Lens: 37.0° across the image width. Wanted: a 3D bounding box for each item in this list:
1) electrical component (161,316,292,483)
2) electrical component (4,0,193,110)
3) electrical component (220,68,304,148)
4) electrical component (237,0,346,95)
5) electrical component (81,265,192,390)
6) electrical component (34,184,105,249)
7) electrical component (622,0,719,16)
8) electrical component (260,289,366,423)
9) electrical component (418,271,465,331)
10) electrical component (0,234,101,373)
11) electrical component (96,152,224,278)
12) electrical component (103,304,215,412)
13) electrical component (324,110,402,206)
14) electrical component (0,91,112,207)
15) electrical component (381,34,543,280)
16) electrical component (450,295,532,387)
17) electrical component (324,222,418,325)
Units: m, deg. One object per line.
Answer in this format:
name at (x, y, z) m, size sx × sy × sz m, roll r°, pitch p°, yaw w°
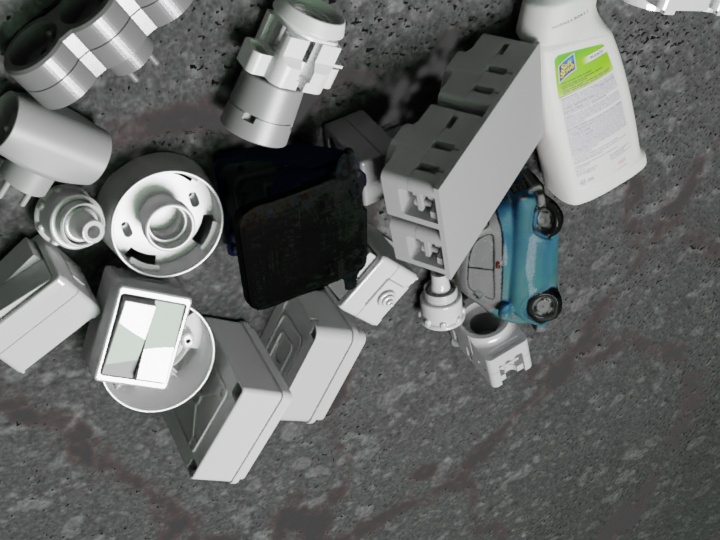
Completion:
electrical component at (-0.125, 0.116, 0.970) m, size 0.056 × 0.108 × 0.108 m, roll 13°, pitch 118°, yaw -38°
electrical component at (-0.167, -0.159, 0.738) m, size 0.138 × 0.052 × 0.073 m, roll -39°, pitch 138°, yaw 1°
electrical component at (-0.074, -0.128, 0.830) m, size 0.055 × 0.055 × 0.047 m, roll 6°, pitch 119°, yaw -38°
electrical component at (-0.046, -0.172, 0.808) m, size 0.078 × 0.058 × 0.057 m, roll 4°, pitch 126°, yaw -38°
electrical component at (-0.178, 0.053, 0.851) m, size 0.062 × 0.061 × 0.096 m, roll 12°, pitch 102°, yaw -28°
electrical component at (-0.212, -0.036, 0.804) m, size 0.048 × 0.062 × 0.048 m, roll -14°, pitch 114°, yaw -34°
electrical component at (0.213, -0.255, 0.817) m, size 0.105 × 0.186 × 0.060 m, roll -7°, pitch 130°, yaw -30°
electrical component at (-0.052, 0.080, 1.011) m, size 0.057 × 0.078 × 0.113 m, roll 9°, pitch 121°, yaw -36°
electrical component at (0.082, 0.027, 1.084) m, size 0.048 × 0.048 × 0.062 m, roll -21°, pitch 128°, yaw -19°
electrical component at (-0.262, 0.028, 0.830) m, size 0.096 × 0.061 × 0.061 m, roll -38°, pitch 138°, yaw 0°
electrical component at (-0.159, -0.044, 0.855) m, size 0.099 × 0.064 × 0.099 m, roll -12°, pitch 119°, yaw -22°
electrical component at (-0.177, 0.063, 0.915) m, size 0.099 × 0.064 × 0.099 m, roll -15°, pitch 128°, yaw -20°
electrical component at (0.019, -0.102, 0.908) m, size 0.077 × 0.065 × 0.047 m, roll -24°, pitch 137°, yaw -18°
electrical component at (-0.232, -0.079, 0.770) m, size 0.077 × 0.043 × 0.079 m, roll 21°, pitch 113°, yaw -44°
electrical component at (0.087, -0.100, 0.903) m, size 0.186 × 0.060 × 0.105 m, roll -55°, pitch 150°, yaw -31°
electrical component at (0.132, 0.066, 1.118) m, size 0.050 × 0.089 × 0.055 m, roll -29°, pitch 138°, yaw -10°
electrical component at (0.000, 0.000, 0.962) m, size 0.061 × 0.096 × 0.061 m, roll -49°, pitch 137°, yaw 11°
